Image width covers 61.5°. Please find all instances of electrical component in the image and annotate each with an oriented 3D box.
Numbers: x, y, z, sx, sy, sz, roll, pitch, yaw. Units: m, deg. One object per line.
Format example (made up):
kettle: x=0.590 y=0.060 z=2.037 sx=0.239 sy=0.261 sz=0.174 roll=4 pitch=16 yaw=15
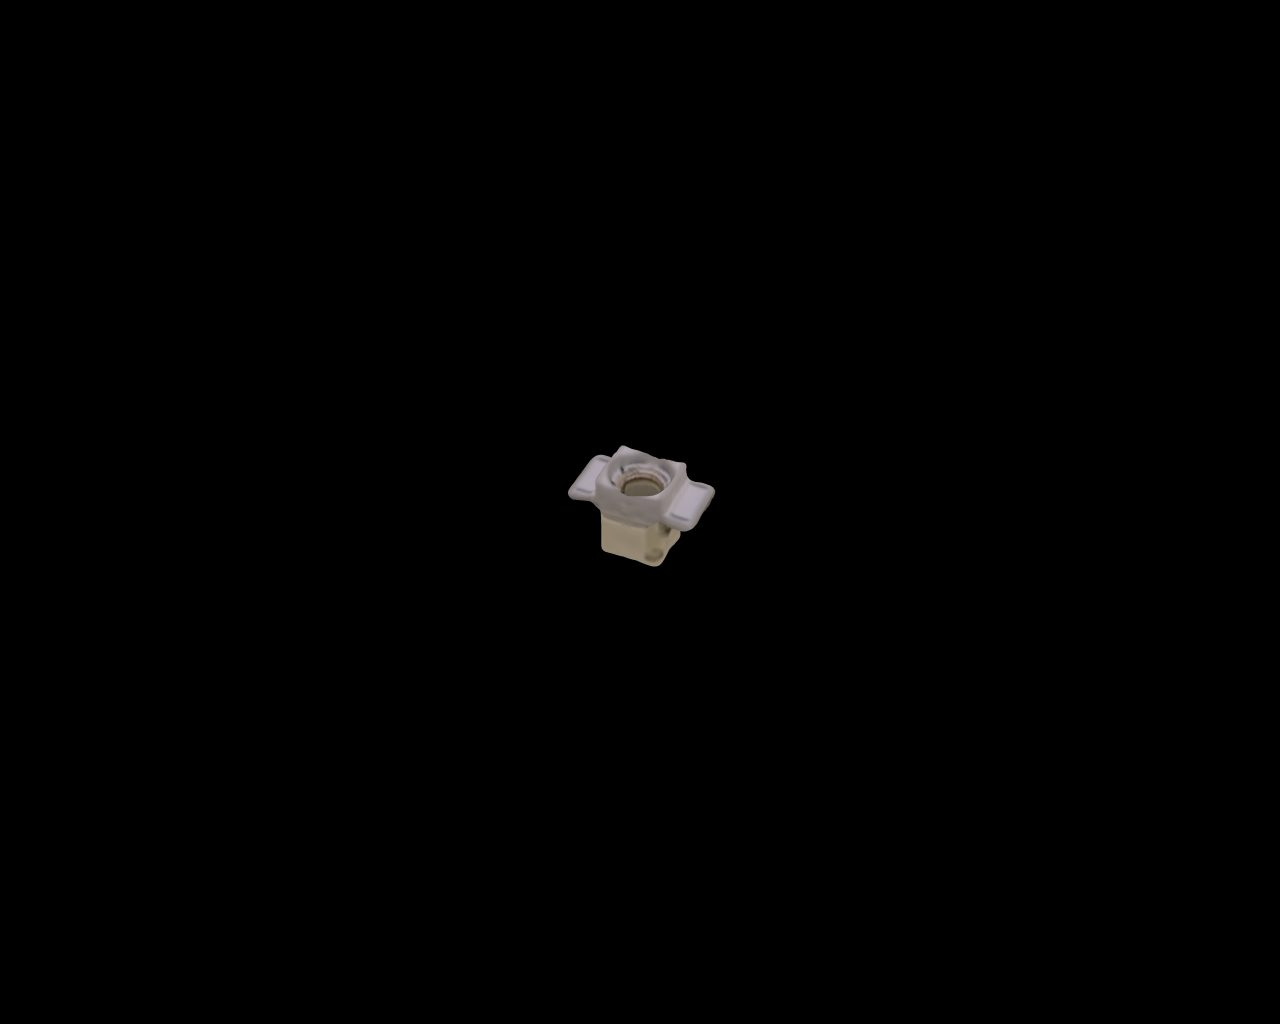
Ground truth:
electrical component: x=0.001 y=-0.003 z=0.650 sx=0.081 sy=0.063 sz=0.042 roll=18 pitch=44 yaw=19
